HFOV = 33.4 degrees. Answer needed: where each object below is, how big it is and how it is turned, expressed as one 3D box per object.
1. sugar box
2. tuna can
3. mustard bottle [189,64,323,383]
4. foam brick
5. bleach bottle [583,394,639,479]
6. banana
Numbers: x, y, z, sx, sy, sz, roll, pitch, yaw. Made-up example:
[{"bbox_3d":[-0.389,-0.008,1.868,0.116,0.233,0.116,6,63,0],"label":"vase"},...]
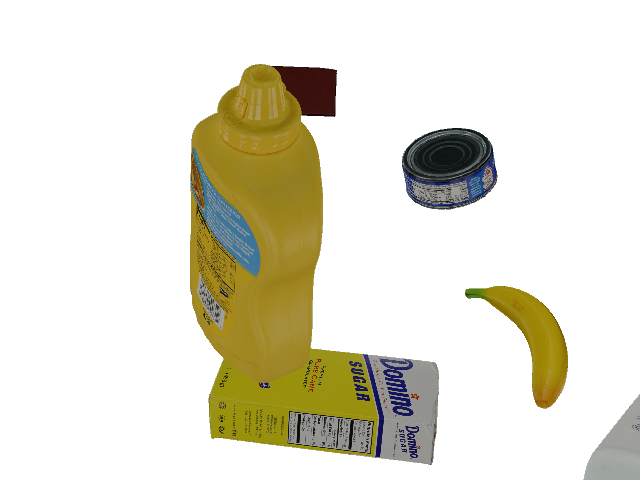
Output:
[{"bbox_3d":[0.005,0.126,0.854,0.176,0.048,0.093,3,26,6],"label":"sugar box"},{"bbox_3d":[0.119,-0.068,0.987,0.086,0.034,0.086,-10,37,8],"label":"tuna can"},{"bbox_3d":[-0.036,-0.014,0.572,0.058,0.096,0.192,-20,-37,-22],"label":"mustard bottle"},{"bbox_3d":[-0.027,-0.162,1.155,0.078,0.051,0.053,-1,11,-19],"label":"foam brick"},{"bbox_3d":[0.248,0.102,0.628,0.103,0.068,0.250,18,30,32],"label":"bleach bottle"},{"bbox_3d":[0.223,0.103,1.136,0.069,0.037,0.198,-28,36,0],"label":"banana"}]
